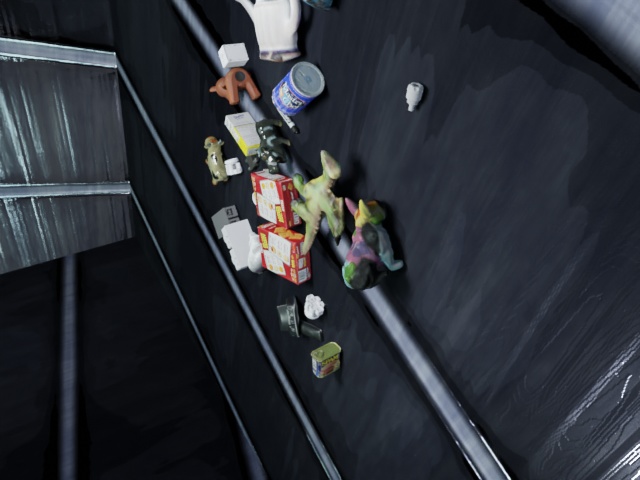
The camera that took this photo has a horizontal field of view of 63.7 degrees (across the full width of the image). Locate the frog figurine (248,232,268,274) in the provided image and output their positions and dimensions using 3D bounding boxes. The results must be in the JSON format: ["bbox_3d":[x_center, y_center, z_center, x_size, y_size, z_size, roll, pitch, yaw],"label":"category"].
[{"bbox_3d":[-0.245,0.045,2.010,0.123,0.160,0.136,-34,-7,-12],"label":"frog figurine"}]

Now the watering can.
[{"bbox_3d":[-0.151,-0.635,1.504,0.105,0.221,0.351,-18,25,-30],"label":"watering can"}]

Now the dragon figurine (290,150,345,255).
[{"bbox_3d":[0.004,-0.074,1.461,0.122,0.401,0.247,-6,31,-16],"label":"dragon figurine"}]
